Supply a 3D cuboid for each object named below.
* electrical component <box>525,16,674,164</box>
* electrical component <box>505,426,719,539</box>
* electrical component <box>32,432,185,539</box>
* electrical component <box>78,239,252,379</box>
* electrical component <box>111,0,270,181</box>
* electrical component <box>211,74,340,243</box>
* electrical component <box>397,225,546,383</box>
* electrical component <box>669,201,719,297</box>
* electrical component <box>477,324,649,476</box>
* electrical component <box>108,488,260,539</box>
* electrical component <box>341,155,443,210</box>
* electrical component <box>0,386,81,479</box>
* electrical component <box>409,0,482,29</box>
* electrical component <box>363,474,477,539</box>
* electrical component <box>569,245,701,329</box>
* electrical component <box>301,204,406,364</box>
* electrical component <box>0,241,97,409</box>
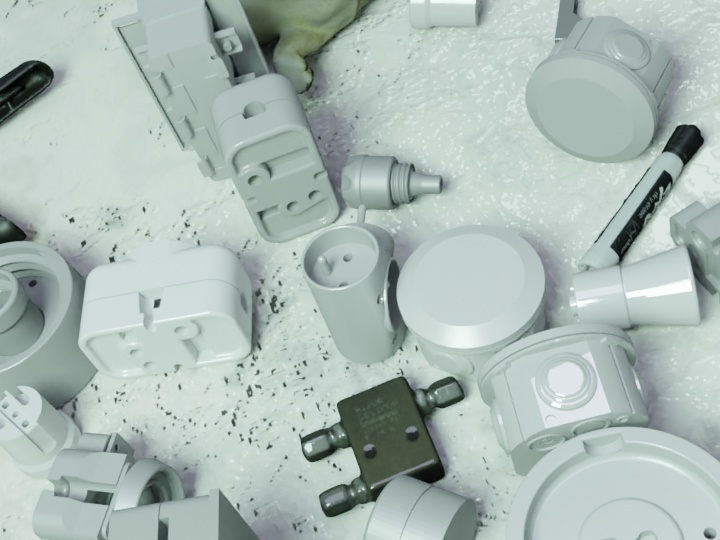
[{"bbox_3d":[0.145,-0.108,0.647,0.080,0.080,0.051,17,56,26],"label":"electrical component"},{"bbox_3d":[0.124,0.133,0.489,0.108,0.060,0.108,-8,53,10],"label":"electrical component"},{"bbox_3d":[-0.130,0.127,0.568,0.057,0.058,0.078,1,56,21],"label":"electrical component"},{"bbox_3d":[-0.114,0.022,0.642,0.095,0.053,0.059,-10,53,9],"label":"electrical component"},{"bbox_3d":[-0.099,-0.118,0.696,0.079,0.121,0.063,-16,54,5],"label":"electrical component"},{"bbox_3d":[-0.053,-0.071,0.665,0.054,0.095,0.059,-21,52,1],"label":"electrical component"},{"bbox_3d":[0.064,0.019,0.594,0.080,0.051,0.080,-8,53,11],"label":"electrical component"},{"bbox_3d":[0.213,-0.013,0.572,0.057,0.058,0.078,-32,53,-4],"label":"electrical component"},{"bbox_3d":[0.102,0.065,0.533,0.080,0.080,0.051,-15,58,5],"label":"electrical component"},{"bbox_3d":[-0.073,0.206,0.464,0.060,0.105,0.186,-11,53,8],"label":"electrical component"},{"bbox_3d":[0.021,-0.054,0.671,0.061,0.035,0.035,3,56,15],"label":"electrical component"},{"bbox_3d":[-0.188,0.092,0.616,0.040,0.046,0.040,-8,53,11],"label":"electrical component"},{"bbox_3d":[0.060,-0.189,0.755,0.046,0.040,0.040,5,56,12],"label":"electrical component"},{"bbox_3d":[0.026,0.168,0.496,0.074,0.052,0.138,16,61,25],"label":"electrical component"},{"bbox_3d":[0.147,0.014,0.582,0.065,0.044,0.044,-11,53,14],"label":"electrical component"},{"bbox_3d":[0.000,0.000,0.610,0.044,0.077,0.079,-2,54,14],"label":"electrical component"},{"bbox_3d":[-0.215,0.032,0.659,0.108,0.060,0.108,-8,53,10],"label":"electrical component"}]
